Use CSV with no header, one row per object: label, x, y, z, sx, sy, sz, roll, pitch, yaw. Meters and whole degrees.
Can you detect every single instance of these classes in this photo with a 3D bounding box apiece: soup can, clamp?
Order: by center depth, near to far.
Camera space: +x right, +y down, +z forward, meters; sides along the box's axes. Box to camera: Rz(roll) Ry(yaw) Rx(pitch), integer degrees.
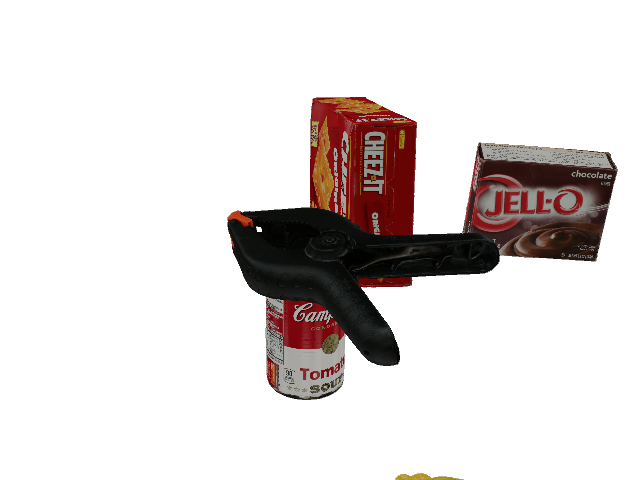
clamp,0.007,0.020,0.634,0.172,0.039,0.120,9,30,29
soup can,-0.012,0.074,0.897,0.068,0.102,0.068,1,25,-1

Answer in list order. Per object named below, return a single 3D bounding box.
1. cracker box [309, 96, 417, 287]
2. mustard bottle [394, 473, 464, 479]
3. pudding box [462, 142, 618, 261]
cracker box,0.039,-0.058,1.120,0.072,0.164,0.214,-2,15,-10
mustard bottle,0.124,0.249,0.896,0.096,0.058,0.192,-18,27,-27
pudding box,0.181,-0.032,0.888,0.113,0.090,0.039,3,34,-2
